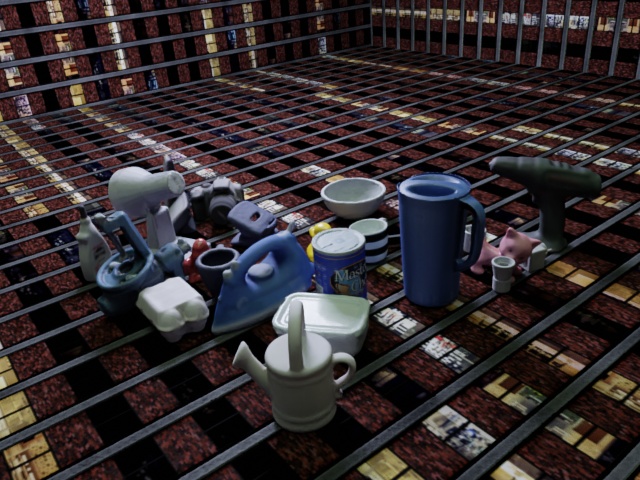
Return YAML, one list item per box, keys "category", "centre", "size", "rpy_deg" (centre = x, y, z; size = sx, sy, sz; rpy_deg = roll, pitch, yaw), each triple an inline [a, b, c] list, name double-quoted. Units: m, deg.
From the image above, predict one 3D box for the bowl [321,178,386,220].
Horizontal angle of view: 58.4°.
- category: "bowl"
  centre: [0.088, -0.098, 1.481]
  size: [0.167, 0.075, 0.167]
  rpy_deg: [-3, 28, 2]

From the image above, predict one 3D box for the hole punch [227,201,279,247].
- category: "hole punch"
  centre: [-0.160, -0.040, 1.392]
  size: [0.101, 0.091, 0.109]
  rpy_deg: [6, 29, 19]

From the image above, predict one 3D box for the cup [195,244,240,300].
- category: "cup"
  centre: [-0.204, 0.070, 1.185]
  size: [0.091, 0.095, 0.117]
  rpy_deg: [-7, 28, -4]

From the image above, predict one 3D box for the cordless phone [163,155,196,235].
- category: "cordless phone"
  centre: [-0.378, -0.111, 1.458]
  size: [0.094, 0.185, 0.147]
  rpy_deg: [-14, 29, -16]

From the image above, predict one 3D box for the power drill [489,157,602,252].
- category: "power drill"
  centre: [0.480, -0.081, 1.245]
  size: [0.229, 0.209, 0.075]
  rpy_deg: [1, 28, 10]

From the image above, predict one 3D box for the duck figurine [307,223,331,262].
- category: "duck figurine"
  centre: [0.012, 0.005, 1.286]
  size: [0.078, 0.086, 0.104]
  rpy_deg: [-24, 34, -33]

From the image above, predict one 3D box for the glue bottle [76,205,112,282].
- category: "glue bottle"
  centre: [-0.509, 0.003, 1.274]
  size: [0.037, 0.173, 0.078]
  rpy_deg: [5, 29, 17]

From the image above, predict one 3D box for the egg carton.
- category: "egg carton"
  centre: [-0.283, 0.132, 1.106]
  size: [0.107, 0.069, 0.149]
  rpy_deg: [-24, 33, -32]

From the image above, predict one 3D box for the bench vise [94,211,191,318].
- category: "bench vise"
  centre: [-0.372, 0.025, 1.161]
  size: [0.121, 0.220, 0.208]
  rpy_deg: [11, 32, 28]

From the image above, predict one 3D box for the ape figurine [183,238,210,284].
- category: "ape figurine"
  centre: [-0.259, 0.040, 1.253]
  size: [0.077, 0.092, 0.076]
  rpy_deg: [6, 29, 19]

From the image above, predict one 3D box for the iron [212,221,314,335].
- category: "iron"
  centre: [-0.121, 0.067, 1.127]
  size: [0.118, 0.141, 0.259]
  rpy_deg: [18, 35, 36]

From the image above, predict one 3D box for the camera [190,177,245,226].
- category: "camera"
  centre: [-0.273, -0.100, 1.511]
  size: [0.143, 0.101, 0.136]
  rpy_deg: [-6, 28, -3]

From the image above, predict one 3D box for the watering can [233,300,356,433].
- category: "watering can"
  centre: [-0.038, 0.180, 0.843]
  size: [0.173, 0.194, 0.100]
  rpy_deg: [-12, 29, -14]

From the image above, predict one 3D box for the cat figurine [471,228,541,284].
- category: "cat figurine"
  centre: [0.377, 0.020, 1.166]
  size: [0.127, 0.118, 0.067]
  rpy_deg: [18, 35, 36]

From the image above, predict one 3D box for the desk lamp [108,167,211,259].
- category: "desk lamp"
  centre: [-0.375, -0.065, 1.340]
  size: [0.202, 0.214, 0.118]
  rpy_deg: [9, 31, 24]
